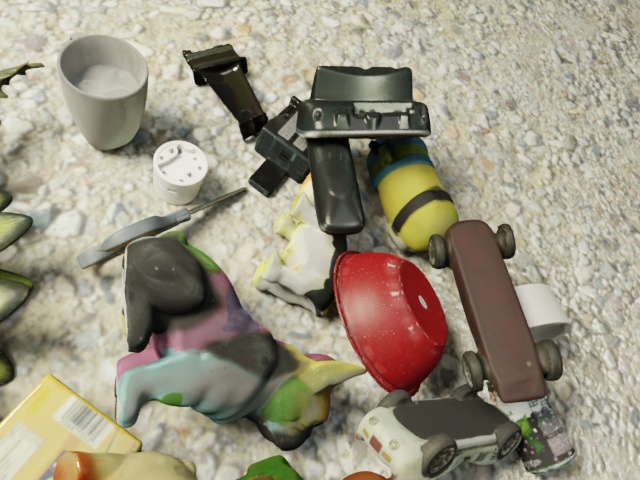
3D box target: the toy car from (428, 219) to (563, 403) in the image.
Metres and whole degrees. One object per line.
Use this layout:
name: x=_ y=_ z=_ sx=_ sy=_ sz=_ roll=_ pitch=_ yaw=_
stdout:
toy car: x=0.173 y=0.067 z=0.547 sx=0.089 sy=0.053 sz=0.202 roll=-9 pitch=57 yaw=-1

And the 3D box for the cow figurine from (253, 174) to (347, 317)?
cow figurine: x=0.000 y=-0.003 z=0.591 sx=0.098 sy=0.068 sz=0.167 roll=30 pitch=60 yaw=-11

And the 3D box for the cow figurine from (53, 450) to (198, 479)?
cow figurine: x=-0.136 y=0.232 z=0.355 sx=0.086 sy=0.194 sz=0.127 roll=28 pitch=7 yaw=40

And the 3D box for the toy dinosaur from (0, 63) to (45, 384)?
toy dinosaur: x=-0.338 y=0.035 z=0.422 sx=0.198 sy=0.105 sz=0.471 roll=11 pitch=69 yaw=-25

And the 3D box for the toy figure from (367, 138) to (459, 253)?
toy figure: x=0.107 y=-0.068 z=0.655 sx=0.082 sy=0.089 sz=0.180 roll=-6 pitch=68 yaw=-16

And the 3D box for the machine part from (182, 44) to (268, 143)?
machine part: x=-0.109 y=-0.186 z=0.662 sx=0.084 sy=0.039 sz=0.139 roll=-18 pitch=70 yaw=-34

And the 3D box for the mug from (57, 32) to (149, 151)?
mug: x=-0.229 y=-0.150 z=0.554 sx=0.081 sy=0.107 sz=0.109 roll=-33 pitch=75 yaw=-32

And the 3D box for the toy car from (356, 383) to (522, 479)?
toy car: x=0.121 y=0.182 z=0.514 sx=0.201 sy=0.056 sz=0.074 roll=11 pitch=20 yaw=-42

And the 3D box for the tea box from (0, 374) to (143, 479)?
tea box: x=-0.224 y=0.199 z=0.397 sx=0.098 sy=0.068 sz=0.169 roll=38 pitch=58 yaw=1

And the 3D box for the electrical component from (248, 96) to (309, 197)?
electrical component: x=-0.040 y=-0.109 z=0.644 sx=0.075 sy=0.047 sz=0.119 roll=39 pitch=55 yaw=1

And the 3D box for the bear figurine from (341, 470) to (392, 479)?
bear figurine: x=0.095 y=0.260 z=0.467 sx=0.196 sy=0.120 sz=0.132 roll=46 pitch=53 yaw=12

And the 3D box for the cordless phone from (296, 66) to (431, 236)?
cordless phone: x=0.052 y=-0.091 z=0.575 sx=0.147 sy=0.088 sz=0.184 roll=-2 pitch=62 yaw=-9

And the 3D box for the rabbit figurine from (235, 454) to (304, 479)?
rabbit figurine: x=-0.024 y=0.270 z=0.407 sx=0.121 sy=0.159 sz=0.170 roll=-15 pitch=85 yaw=-37

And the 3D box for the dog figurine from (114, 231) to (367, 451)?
dog figurine: x=-0.070 y=0.093 z=0.487 sx=0.219 sy=0.108 sz=0.191 roll=5 pitch=82 yaw=-24
